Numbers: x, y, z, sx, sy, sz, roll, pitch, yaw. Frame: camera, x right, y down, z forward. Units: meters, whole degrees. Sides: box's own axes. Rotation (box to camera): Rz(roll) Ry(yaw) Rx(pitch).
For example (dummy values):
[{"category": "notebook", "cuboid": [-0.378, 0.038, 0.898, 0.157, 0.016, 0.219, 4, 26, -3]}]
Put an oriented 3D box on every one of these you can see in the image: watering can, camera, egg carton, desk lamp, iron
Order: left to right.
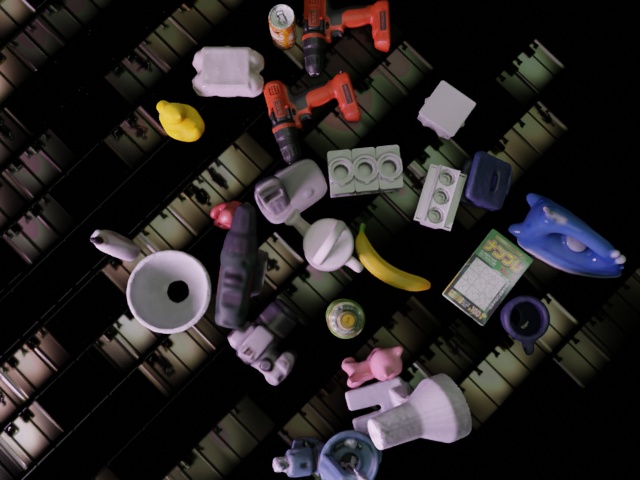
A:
[{"category": "egg carton", "cuboid": [-0.192, -0.352, 1.206, 0.150, 0.069, 0.107, -1, 85, -1]}, {"category": "camera", "cuboid": [-0.094, 0.197, 1.146, 0.143, 0.101, 0.137, 41, 86, 3]}, {"category": "watering can", "cuboid": [0.009, 0.006, 1.116, 0.173, 0.194, 0.101, 14, 85, 1]}, {"category": "desk lamp", "cuboid": [0.162, 0.329, 1.082, 0.203, 0.213, 0.118, -17, 85, -2]}, {"category": "iron", "cuboid": [0.523, 0.002, 1.150, 0.258, 0.141, 0.119, 30, 86, 2]}]

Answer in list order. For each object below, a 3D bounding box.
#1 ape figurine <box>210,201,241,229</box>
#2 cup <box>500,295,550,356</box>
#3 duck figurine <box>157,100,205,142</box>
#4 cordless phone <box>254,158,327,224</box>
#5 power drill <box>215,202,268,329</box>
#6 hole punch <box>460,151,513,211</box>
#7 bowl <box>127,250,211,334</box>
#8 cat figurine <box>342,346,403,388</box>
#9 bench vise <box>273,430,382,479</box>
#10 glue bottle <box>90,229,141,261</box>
[{"category": "ape figurine", "cuboid": [-0.184, -0.048, 1.169, 0.076, 0.092, 0.078, -37, 86, -3]}, {"category": "cup", "cuboid": [0.405, 0.170, 1.158, 0.091, 0.095, 0.118, -6, 85, -1]}, {"category": "duck figurine", "cuboid": [-0.292, -0.253, 1.188, 0.104, 0.086, 0.077, 34, 86, 2]}, {"category": "cordless phone", "cuboid": [-0.061, -0.107, 1.129, 0.147, 0.185, 0.094, -35, 86, -3]}, {"category": "power drill", "cuboid": [-0.150, 0.052, 1.103, 0.075, 0.208, 0.230, 8, 85, 0]}, {"category": "hole punch", "cuboid": [0.346, -0.122, 1.183, 0.101, 0.091, 0.109, 15, 85, 1]}, {"category": "bowl", "cuboid": [-0.298, 0.104, 1.164, 0.167, 0.074, 0.167, 0, 85, -1]}, {"category": "cat figurine", "cuboid": [0.110, 0.255, 1.135, 0.128, 0.117, 0.067, -22, 86, -2]}, {"category": "bench vise", "cuboid": [0.021, 0.435, 1.068, 0.207, 0.219, 0.121, -20, 85, -2]}, {"category": "glue bottle", "cuboid": [-0.412, 0.006, 1.121, 0.078, 0.173, 0.037, 31, 86, 2]}]
